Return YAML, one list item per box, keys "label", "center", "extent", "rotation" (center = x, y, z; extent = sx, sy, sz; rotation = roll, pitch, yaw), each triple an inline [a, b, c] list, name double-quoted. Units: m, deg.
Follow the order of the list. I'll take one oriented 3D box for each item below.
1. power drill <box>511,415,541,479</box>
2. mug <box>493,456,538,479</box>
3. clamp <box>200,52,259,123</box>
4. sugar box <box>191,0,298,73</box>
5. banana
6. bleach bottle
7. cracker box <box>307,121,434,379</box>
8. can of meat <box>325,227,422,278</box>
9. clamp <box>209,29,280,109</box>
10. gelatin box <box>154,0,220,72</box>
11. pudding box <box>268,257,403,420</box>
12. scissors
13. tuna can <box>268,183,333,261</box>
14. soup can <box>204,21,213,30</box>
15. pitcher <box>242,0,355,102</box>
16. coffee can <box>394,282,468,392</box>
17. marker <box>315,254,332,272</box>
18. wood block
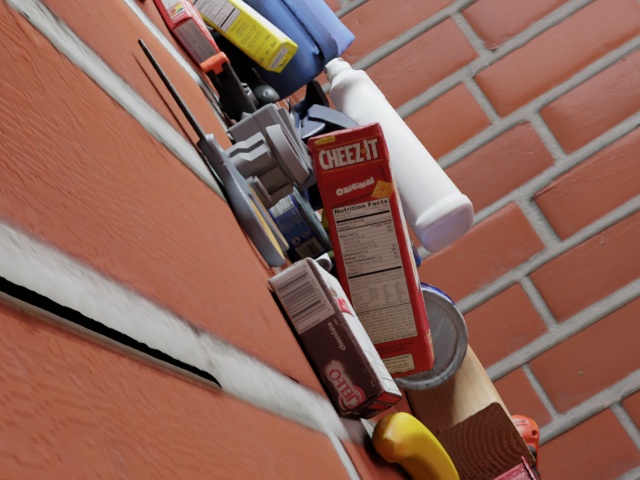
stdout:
- label: "power drill"
  center: [0.237, 0.321, 1.205]
  extent: [0.187, 0.057, 0.184]
  rotation: [-104, -172, -59]
- label: "mug"
  center: [0.193, 0.279, 1.054]
  extent: [0.093, 0.081, 0.117]
  rotation: [58, 5, -11]
- label: "clamp"
  center: [-0.089, -0.151, 1.139]
  extent: [0.120, 0.039, 0.171]
  rotation: [53, -6, 36]
- label: "sugar box"
  center: [-0.111, -0.266, 1.248]
  extent: [0.176, 0.048, 0.093]
  rotation: [37, 9, 3]
- label: "banana"
  center: [0.079, 0.172, 0.825]
  extent: [0.197, 0.037, 0.070]
  rotation: [53, 5, -47]
- label: "bleach bottle"
  center: [0.078, -0.108, 1.202]
  extent: [0.251, 0.068, 0.102]
  rotation: [57, 1, 20]
- label: "cracker box"
  center: [0.047, 0.011, 0.963]
  extent: [0.164, 0.072, 0.214]
  rotation: [1, 77, -85]
- label: "can of meat"
  center: [0.058, 0.013, 1.234]
  extent: [0.084, 0.102, 0.057]
  rotation: [58, 5, -34]
- label: "clamp"
  center: [-0.088, -0.190, 1.293]
  extent: [0.210, 0.036, 0.164]
  rotation: [57, -7, 22]
- label: "gelatin box"
  center: [-0.142, -0.232, 1.134]
  extent: [0.073, 0.030, 0.089]
  rotation: [61, 6, 28]
- label: "pudding box"
  center: [0.013, 0.074, 0.774]
  extent: [0.113, 0.039, 0.090]
  rotation: [62, 5, 16]
- label: "scissors"
  center: [-0.076, -0.055, 0.800]
  extent: [0.201, 0.016, 0.096]
  rotation: [55, 6, -32]
- label: "tuna can"
  center: [-0.024, -0.019, 0.993]
  extent: [0.086, 0.034, 0.086]
  rotation: [58, 5, -8]
- label: "soup can"
  center: [-0.139, -0.316, 1.469]
  extent: [0.068, 0.068, 0.102]
  rotation: [57, 6, -15]
- label: "pitcher"
  center: [-0.073, -0.306, 1.344]
  extent: [0.242, 0.149, 0.144]
  rotation: [50, 34, -15]
- label: "coffee can"
  center: [0.100, 0.098, 1.117]
  extent: [0.103, 0.103, 0.140]
  rotation: [59, 5, 2]
- label: "marker"
  center: [-0.007, 0.001, 1.120]
  extent: [0.020, 0.020, 0.121]
  rotation: [56, 5, -26]
- label: "wood block"
  center: [0.159, 0.191, 1.207]
  extent: [0.090, 0.091, 0.206]
  rotation: [57, 5, -17]
